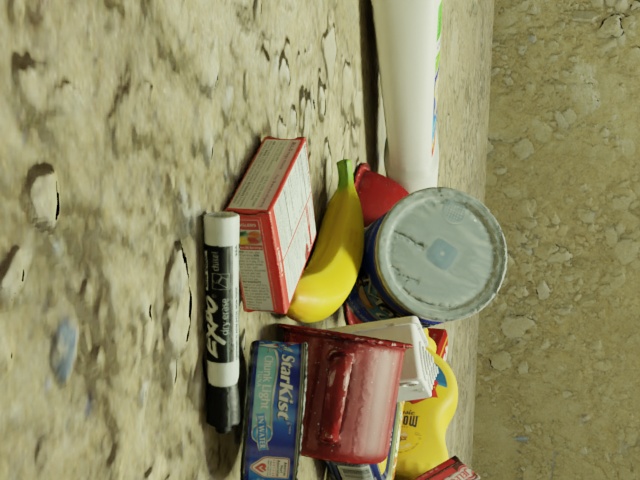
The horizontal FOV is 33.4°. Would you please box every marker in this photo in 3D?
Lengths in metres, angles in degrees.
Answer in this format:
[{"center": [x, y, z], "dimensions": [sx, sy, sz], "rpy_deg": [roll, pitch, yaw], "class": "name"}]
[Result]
[{"center": [-0.052, 0.046, 0.572], "dimensions": [0.020, 0.020, 0.121], "rpy_deg": [-43, 134, -72], "class": "marker"}]

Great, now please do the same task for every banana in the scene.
[{"center": [0.003, 0.014, 0.787], "dimensions": [0.197, 0.037, 0.069], "rpy_deg": [-70, 140, -57], "class": "banana"}]

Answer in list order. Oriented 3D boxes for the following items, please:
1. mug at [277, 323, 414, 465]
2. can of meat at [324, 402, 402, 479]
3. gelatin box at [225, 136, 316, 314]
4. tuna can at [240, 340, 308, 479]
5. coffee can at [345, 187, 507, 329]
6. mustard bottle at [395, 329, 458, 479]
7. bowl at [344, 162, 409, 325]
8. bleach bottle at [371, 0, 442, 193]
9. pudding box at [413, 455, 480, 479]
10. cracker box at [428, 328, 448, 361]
[{"center": [0.011, 0.102, 0.705], "dimensions": [0.117, 0.093, 0.081], "rpy_deg": [102, -3, -86], "class": "mug"}, {"center": [0.032, 0.151, 0.899], "dimensions": [0.084, 0.057, 0.102], "rpy_deg": [73, 23, -52], "class": "can of meat"}, {"center": [-0.028, -0.011, 0.644], "dimensions": [0.089, 0.030, 0.073], "rpy_deg": [-70, 158, -53], "class": "gelatin box"}, {"center": [-0.027, 0.101, 0.624], "dimensions": [0.086, 0.033, 0.086], "rpy_deg": [-177, -88, -88], "class": "tuna can"}, {"center": [0.079, 0.021, 0.866], "dimensions": [0.140, 0.102, 0.103], "rpy_deg": [139, -42, -76], "class": "coffee can"}, {"center": [0.086, 0.163, 1.053], "dimensions": [0.058, 0.096, 0.191], "rpy_deg": [77, 20, -45], "class": "mustard bottle"}, {"center": [0.063, 0.009, 1.006], "dimensions": [0.162, 0.055, 0.162], "rpy_deg": [4, 90, -77], "class": "bowl"}, {"center": [0.087, -0.140, 1.032], "dimensions": [0.102, 0.068, 0.251], "rpy_deg": [-78, 165, -58], "class": "bleach bottle"}, {"center": [0.094, 0.258, 0.955], "dimensions": [0.089, 0.039, 0.113], "rpy_deg": [-21, 134, -28], "class": "pudding box"}, {"center": [0.105, 0.224, 1.214], "dimensions": [0.164, 0.072, 0.214], "rpy_deg": [-49, 140, -71], "class": "cracker box"}]
